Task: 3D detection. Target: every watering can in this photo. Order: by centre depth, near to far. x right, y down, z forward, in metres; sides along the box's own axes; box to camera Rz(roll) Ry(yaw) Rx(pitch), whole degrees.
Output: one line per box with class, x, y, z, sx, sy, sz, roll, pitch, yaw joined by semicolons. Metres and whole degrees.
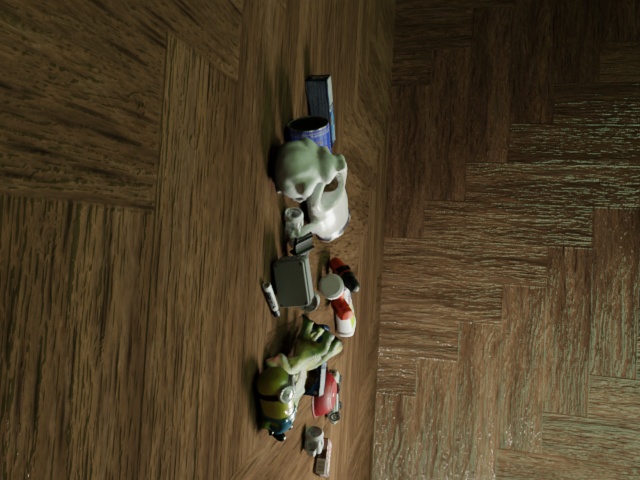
watering can;0.004;-0.073;1.449;0.219;0.104;0.355;75;35;-52

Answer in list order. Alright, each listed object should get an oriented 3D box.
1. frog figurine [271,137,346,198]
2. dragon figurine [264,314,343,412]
frog figurine;-0.024;-0.161;1.161;0.121;0.159;0.139;57;38;-66
dragon figurine;-0.039;0.336;1.334;0.245;0.123;0.403;-60;153;-13
